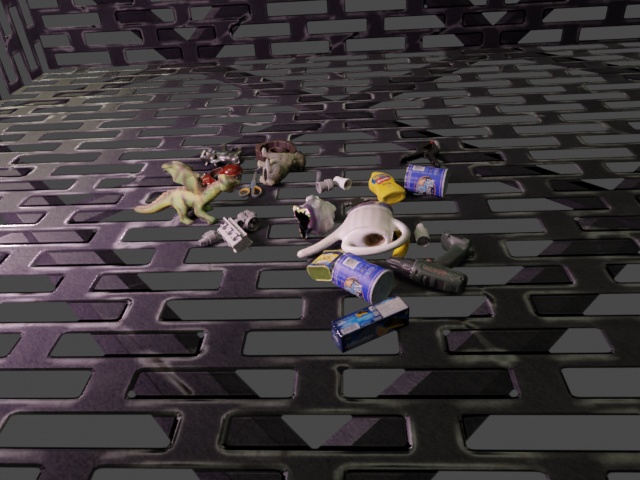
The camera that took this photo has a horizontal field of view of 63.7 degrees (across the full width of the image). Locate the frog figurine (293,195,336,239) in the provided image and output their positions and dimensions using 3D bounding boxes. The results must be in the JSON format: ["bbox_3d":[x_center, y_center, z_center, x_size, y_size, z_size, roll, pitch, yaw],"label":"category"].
[{"bbox_3d":[0.005,-0.086,1.701,0.161,0.120,0.139,-20,69,-36],"label":"frog figurine"}]

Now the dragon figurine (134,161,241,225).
[{"bbox_3d":[-0.474,-0.174,1.772,0.410,0.237,0.125,2,39,5],"label":"dragon figurine"}]

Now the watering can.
[{"bbox_3d":[0.109,-0.025,1.614,0.347,0.102,0.230,-5,35,13],"label":"watering can"}]
